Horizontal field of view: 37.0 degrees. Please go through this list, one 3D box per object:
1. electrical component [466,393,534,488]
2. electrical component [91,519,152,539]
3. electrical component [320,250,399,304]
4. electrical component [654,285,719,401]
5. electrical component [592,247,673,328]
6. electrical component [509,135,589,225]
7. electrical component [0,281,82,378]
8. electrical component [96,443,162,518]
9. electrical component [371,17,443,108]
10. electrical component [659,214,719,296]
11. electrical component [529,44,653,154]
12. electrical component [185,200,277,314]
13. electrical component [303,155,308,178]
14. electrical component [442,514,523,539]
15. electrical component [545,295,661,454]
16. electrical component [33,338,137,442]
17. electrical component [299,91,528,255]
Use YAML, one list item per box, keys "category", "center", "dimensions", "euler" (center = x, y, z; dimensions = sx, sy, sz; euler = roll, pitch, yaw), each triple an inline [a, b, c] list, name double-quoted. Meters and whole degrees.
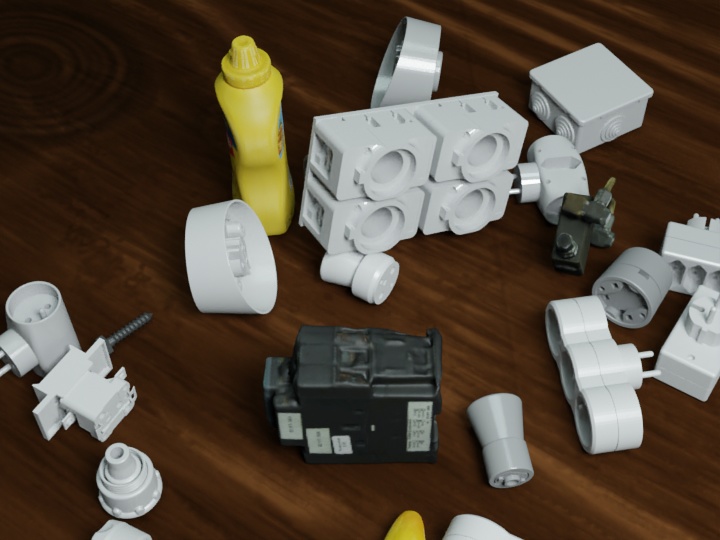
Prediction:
- category: "electrical component"
  center: [0.110, 0.133, 0.824]
  dimensions: [0.044, 0.044, 0.065]
  euler: [-7, 55, -5]
- category: "electrical component"
  center: [-0.161, 0.208, 0.766]
  dimensions: [0.062, 0.043, 0.043]
  euler: [21, 54, 16]
- category: "electrical component"
  center: [0.000, 0.000, 0.934]
  dimensions: [0.055, 0.045, 0.045]
  euler: [26, 56, 21]
- category: "electrical component"
  center: [0.281, 0.047, 0.868]
  dimensions: [0.047, 0.075, 0.083]
  euler: [27, 56, 22]
- category: "electrical component"
  center: [0.232, 0.014, 0.912]
  dimensions: [0.055, 0.055, 0.047]
  euler: [29, 53, 23]
- category: "electrical component"
  center: [0.166, -0.082, 0.999]
  dimensions: [0.079, 0.043, 0.077]
  euler: [-5, 50, -3]
- category: "electrical component"
  center: [-0.270, 0.060, 0.870]
  dimensions: [0.044, 0.077, 0.079]
  euler: [35, 60, 27]
- category: "electrical component"
  center: [-0.175, 0.152, 0.800]
  dimensions: [0.048, 0.062, 0.048]
  euler: [-1, 50, 1]
- category: "electrical component"
  center: [0.048, -0.200, 1.068]
  dimensions: [0.064, 0.099, 0.099]
  euler: [9, 51, 0]
- category: "electrical component"
  center: [0.299, -0.020, 0.942]
  dimensions: [0.066, 0.047, 0.076]
  euler: [15, 52, 13]
- category: "electrical component"
  center: [0.226, -0.169, 1.066]
  dimensions: [0.100, 0.048, 0.099]
  euler: [-24, 54, -17]
- category: "electrical component"
  center: [-0.111, -0.010, 0.914]
  dimensions: [0.064, 0.099, 0.099]
  euler: [-5, 50, 5]
- category: "electrical component"
  center: [-0.021, -0.086, 1.001]
  dimensions: [0.047, 0.055, 0.055]
  euler: [-18, 52, -18]
- category: "electrical component"
  center: [0.111, 0.230, 0.735]
  dimensions: [0.138, 0.052, 0.073]
  euler: [21, 54, 17]
- category: "electrical component"
  center: [0.202, 0.079, 0.858]
  dimensions: [0.074, 0.052, 0.138]
  euler: [-7, 50, -4]
- category: "electrical component"
  center: [-0.218, 0.100, 0.858]
  dimensions: [0.064, 0.042, 0.081]
  euler: [25, 56, 19]
- category: "electrical component"
  center: [0.049, -0.083, 0.928]
  dimensions: [0.186, 0.105, 0.060]
  euler: [-13, 42, -29]
